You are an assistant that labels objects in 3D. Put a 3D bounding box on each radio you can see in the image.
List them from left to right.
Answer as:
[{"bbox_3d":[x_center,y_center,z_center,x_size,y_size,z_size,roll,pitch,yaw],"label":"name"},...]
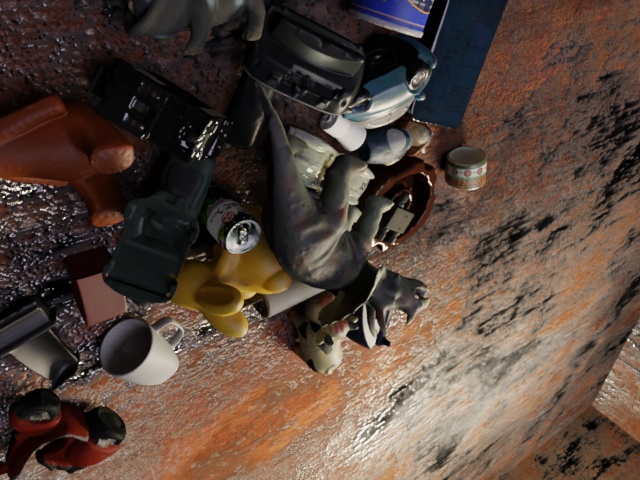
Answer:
[{"bbox_3d":[0.188,-0.291,0.812,0.131,0.073,0.229,-5,122,-37],"label":"radio"}]

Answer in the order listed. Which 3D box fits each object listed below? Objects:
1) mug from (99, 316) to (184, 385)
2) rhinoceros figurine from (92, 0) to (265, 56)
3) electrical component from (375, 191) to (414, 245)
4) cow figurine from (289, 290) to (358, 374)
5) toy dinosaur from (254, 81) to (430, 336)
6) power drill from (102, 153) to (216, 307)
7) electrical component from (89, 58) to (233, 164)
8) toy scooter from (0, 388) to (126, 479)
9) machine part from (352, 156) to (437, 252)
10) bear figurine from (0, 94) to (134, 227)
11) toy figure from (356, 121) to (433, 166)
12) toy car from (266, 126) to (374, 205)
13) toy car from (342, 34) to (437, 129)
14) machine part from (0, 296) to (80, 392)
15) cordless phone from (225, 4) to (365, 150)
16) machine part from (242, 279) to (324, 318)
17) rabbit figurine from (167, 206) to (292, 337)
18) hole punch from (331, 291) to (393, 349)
[{"bbox_3d":[-0.245,0.159,0.779,0.109,0.081,0.107,-46,151,-13],"label":"mug"},{"bbox_3d":[-0.141,-0.253,0.550,0.190,0.073,0.112,-18,132,-32],"label":"rhinoceros figurine"},{"bbox_3d":[0.131,-0.037,0.908,0.063,0.021,0.094,14,109,-49],"label":"electrical component"},{"bbox_3d":[0.006,0.168,0.961,0.085,0.127,0.194,-28,138,-27],"label":"cow figurine"},{"bbox_3d":[0.000,-0.005,0.703,0.404,0.131,0.192,38,62,-43],"label":"toy dinosaur"},{"bbox_3d":[-0.184,0.004,0.624,0.086,0.207,0.232,22,99,-8],"label":"power drill"},{"bbox_3d":[-0.168,-0.137,0.569,0.058,0.134,0.115,-59,-179,9],"label":"electrical component"},{"bbox_3d":[-0.376,0.287,0.758,0.135,0.075,0.183,-47,136,-3],"label":"toy scooter"},{"bbox_3d":[0.128,-0.067,0.943,0.179,0.056,0.179,-24,134,-27],"label":"machine part"},{"bbox_3d":[-0.297,-0.072,0.512,0.196,0.132,0.120,-20,150,-38],"label":"bear figurine"},{"bbox_3d":[0.130,-0.159,0.868,0.154,0.058,0.064,-18,121,-29],"label":"toy figure"},{"bbox_3d":[0.003,-0.107,0.801,0.201,0.056,0.073,18,107,-47],"label":"toy car"},{"bbox_3d":[0.082,-0.209,0.755,0.162,0.109,0.102,-33,144,-10],"label":"toy car"},{"bbox_3d":[-0.356,0.134,0.686,0.084,0.039,0.138,-36,136,-22],"label":"machine part"},{"bbox_3d":[-0.038,-0.179,0.673,0.146,0.089,0.184,20,118,-19],"label":"cordless phone"},{"bbox_3d":[-0.032,0.060,0.884,0.243,0.079,0.079,-25,134,-27],"label":"machine part"},{"bbox_3d":[-0.134,0.056,0.756,0.173,0.162,0.121,-14,144,-11],"label":"rabbit figurine"},{"bbox_3d":[0.066,0.133,0.990,0.092,0.142,0.115,0,107,-43],"label":"hole punch"}]
